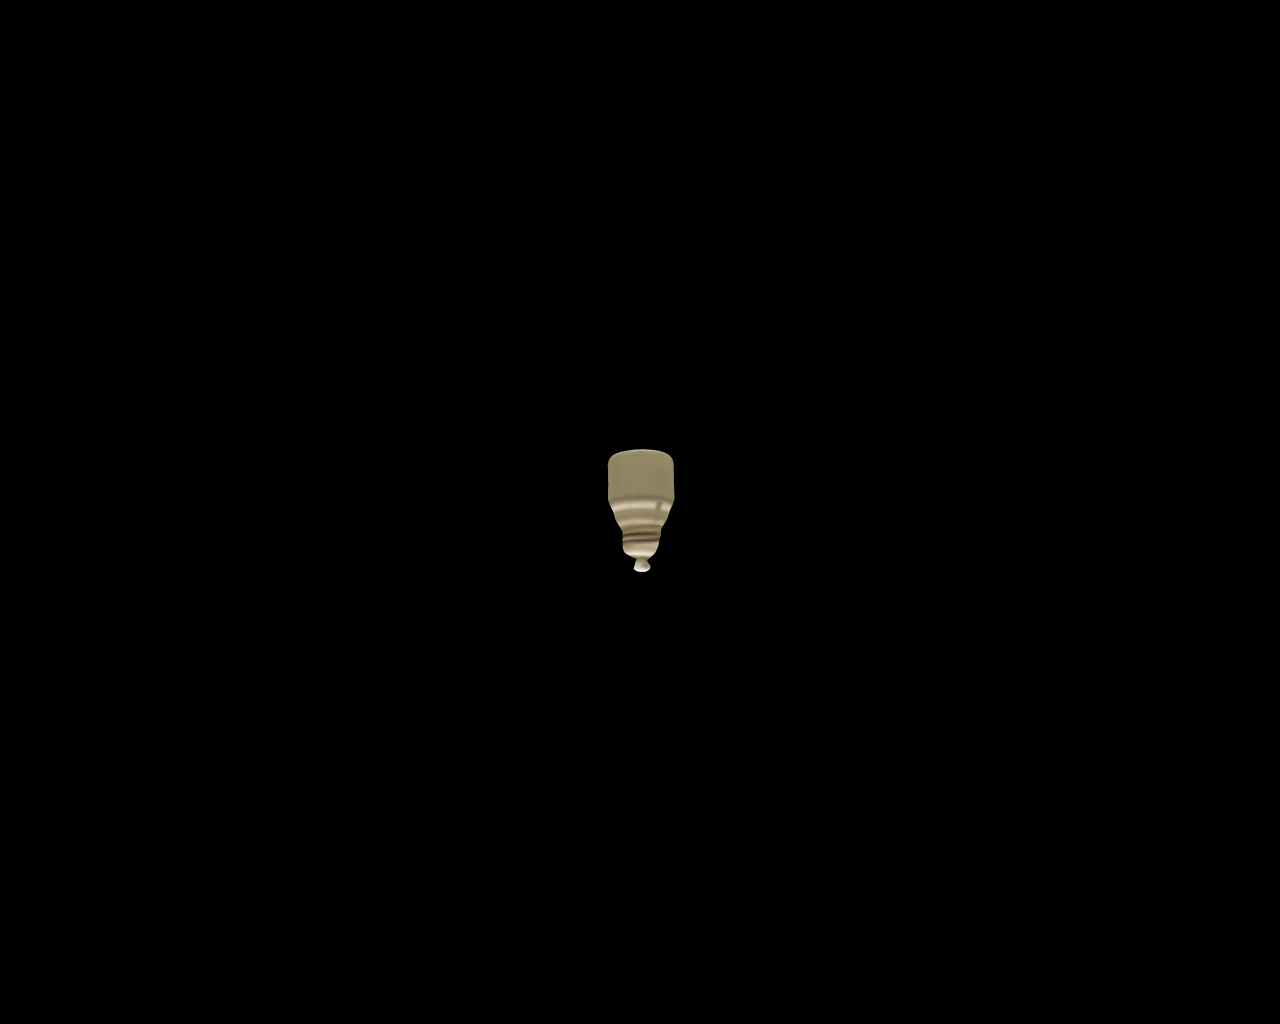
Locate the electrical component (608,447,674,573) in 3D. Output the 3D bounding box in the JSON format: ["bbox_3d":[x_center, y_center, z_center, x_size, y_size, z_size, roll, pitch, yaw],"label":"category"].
[{"bbox_3d":[0.001,-0.003,0.650,0.040,0.078,0.040,0,-10,0],"label":"electrical component"}]
